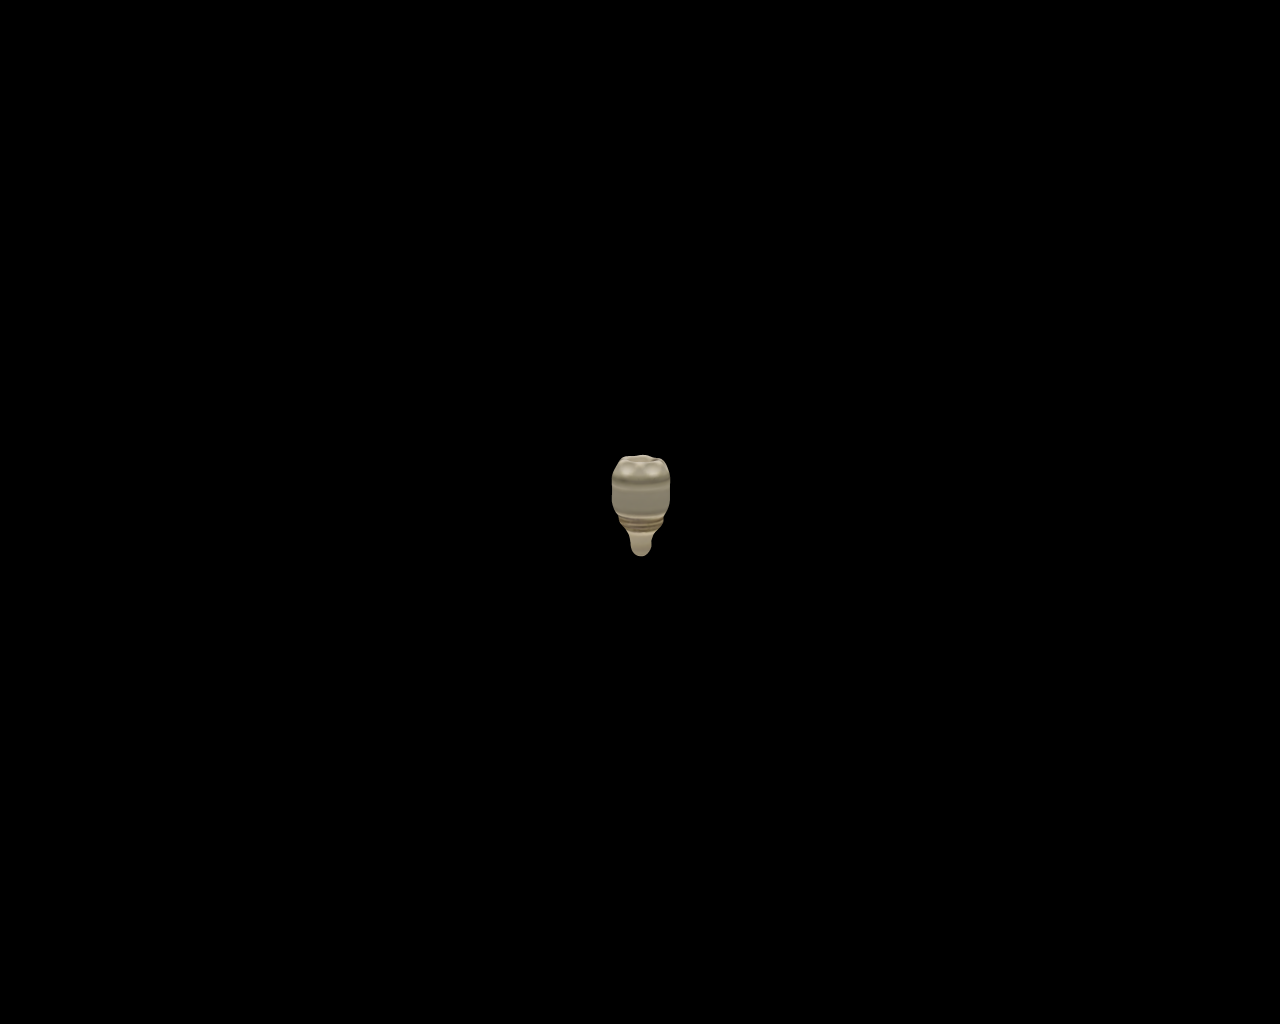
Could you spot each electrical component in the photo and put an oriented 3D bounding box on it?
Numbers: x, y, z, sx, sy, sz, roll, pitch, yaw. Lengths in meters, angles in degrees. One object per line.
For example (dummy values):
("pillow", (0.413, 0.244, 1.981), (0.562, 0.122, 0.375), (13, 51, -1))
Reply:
("electrical component", (0.001, -0.003, 0.650), (0.035, 0.061, 0.035), (0, 13, 0))
